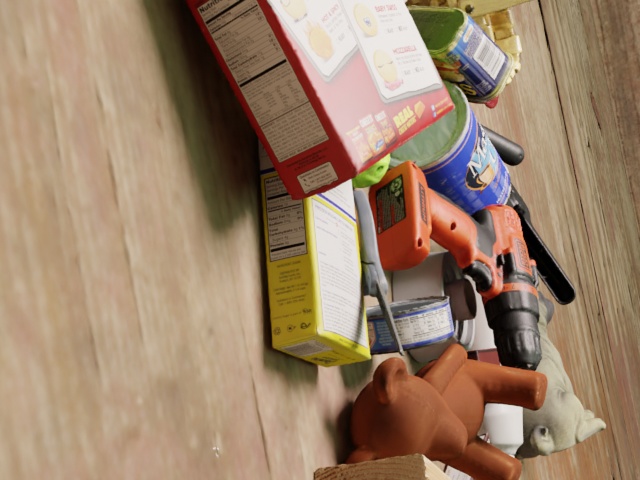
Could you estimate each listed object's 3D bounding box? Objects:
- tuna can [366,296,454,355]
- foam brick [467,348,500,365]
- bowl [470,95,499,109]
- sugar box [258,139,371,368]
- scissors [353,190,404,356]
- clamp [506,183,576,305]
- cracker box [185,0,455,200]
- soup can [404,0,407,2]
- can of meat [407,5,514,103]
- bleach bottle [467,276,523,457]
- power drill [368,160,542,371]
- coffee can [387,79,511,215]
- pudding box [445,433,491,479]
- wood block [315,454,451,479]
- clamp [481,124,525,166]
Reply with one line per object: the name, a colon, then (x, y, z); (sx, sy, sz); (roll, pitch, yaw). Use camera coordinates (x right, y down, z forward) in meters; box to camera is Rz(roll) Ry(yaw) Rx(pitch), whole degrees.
tuna can: (0.068, 0.071, 0.889); (0.086, 0.086, 0.034); (-15, 94, -67)
foam brick: (0.151, 0.140, 1.091); (0.078, 0.053, 0.051); (7, 72, -65)
bowl: (0.171, -0.235, 1.321); (0.162, 0.055, 0.162); (43, 41, -54)
sugar box: (-0.005, 0.001, 0.807); (0.093, 0.048, 0.176); (33, 46, -60)
scissors: (0.042, 0.043, 0.843); (0.202, 0.016, 0.096); (-101, -171, -46)
clamp: (0.220, -0.024, 1.216); (0.164, 0.036, 0.210); (43, 21, -25)
cracker box: (-0.007, -0.154, 0.766); (0.163, 0.072, 0.213); (-37, 101, -51)
soup can: (0.051, -0.245, 1.030); (0.102, 0.069, 0.068); (-55, 129, -61)
can of meat: (0.124, -0.183, 1.039); (0.083, 0.102, 0.057); (35, 78, -40)
bleach bottle: (0.192, 0.132, 1.181); (0.102, 0.068, 0.251); (30, 54, -60)
power drill: (0.129, 0.022, 0.978); (0.187, 0.057, 0.184); (28, 42, -36)
coffee can: (0.122, -0.081, 1.068); (0.140, 0.103, 0.103); (46, 39, -52)
pudding box: (0.152, 0.259, 1.049); (0.090, 0.039, 0.113); (69, 25, -19)
wood block: (0.079, 0.244, 0.822); (0.206, 0.090, 0.091); (47, 37, -50)
clamp: (0.137, -0.130, 1.173); (0.171, 0.120, 0.039); (27, 83, -42)
